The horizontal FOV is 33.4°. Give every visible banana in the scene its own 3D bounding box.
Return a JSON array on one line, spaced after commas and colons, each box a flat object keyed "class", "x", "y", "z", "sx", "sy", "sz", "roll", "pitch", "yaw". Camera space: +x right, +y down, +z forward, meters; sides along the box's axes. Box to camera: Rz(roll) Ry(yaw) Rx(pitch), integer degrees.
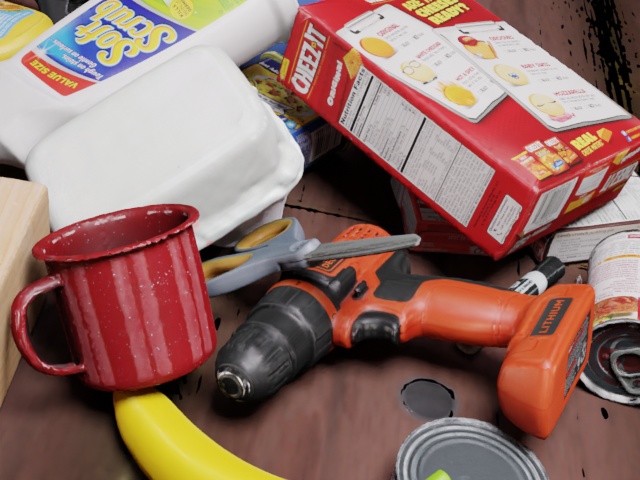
[{"class": "banana", "x": -0.035, "y": 0.125, "z": 0.555, "sx": 0.198, "sy": 0.037, "sz": 0.069, "roll": 15, "pitch": 37, "yaw": 19}]

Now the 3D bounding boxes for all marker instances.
[{"class": "marker", "x": 0.132, "y": 0.041, "z": 0.724, "sx": 0.020, "sy": 0.020, "sz": 0.120, "roll": 34, "pitch": 43, "yaw": 25}]

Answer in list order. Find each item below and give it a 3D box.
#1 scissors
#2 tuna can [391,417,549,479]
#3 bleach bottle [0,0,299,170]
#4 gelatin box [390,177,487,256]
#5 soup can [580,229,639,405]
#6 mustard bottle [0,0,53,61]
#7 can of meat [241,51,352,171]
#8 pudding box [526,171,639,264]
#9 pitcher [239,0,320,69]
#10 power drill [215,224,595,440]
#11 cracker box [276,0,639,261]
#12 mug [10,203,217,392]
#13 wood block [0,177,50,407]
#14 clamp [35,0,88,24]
[{"class": "scissors", "x": -0.004, "y": 0.001, "z": 0.640, "sx": 0.202, "sy": 0.016, "sz": 0.096, "roll": -15, "pitch": 19, "yaw": 38}, {"class": "tuna can", "x": 0.080, "y": 0.139, "z": 0.577, "sx": 0.086, "sy": 0.034, "sz": 0.086, "roll": 7, "pitch": 39, "yaw": -6}, {"class": "bleach bottle", "x": -0.141, "y": -0.119, "z": 0.739, "sx": 0.250, "sy": 0.068, "sz": 0.103, "roll": -35, "pitch": 69, "yaw": -8}, {"class": "gelatin box", "x": 0.096, "y": -0.025, "z": 0.789, "sx": 0.073, "sy": 0.030, "sz": 0.089, "roll": 4, "pitch": 38, "yaw": -12}, {"class": "soup can", "x": 0.204, "y": 0.048, "z": 0.695, "sx": 0.068, "sy": 0.068, "sz": 0.102, "roll": 17, "pitch": 38, "yaw": 7}, {"class": "mustard bottle", "x": -0.267, "y": -0.157, "z": 0.833, "sx": 0.191, "sy": 0.058, "sz": 0.096, "roll": 16, "pitch": 33, "yaw": 6}, {"class": "can of meat", "x": -0.037, "y": -0.092, "z": 0.815, "sx": 0.102, "sy": 0.057, "sz": 0.083, "roll": 33, "pitch": 45, "yaw": 25}, {"class": "pudding box", "x": 0.197, "y": -0.026, "z": 0.809, "sx": 0.113, "sy": 0.039, "sz": 0.090, "roll": -7, "pitch": 44, "yaw": -19}, {"class": "pitcher", "x": -0.031, "y": -0.214, "z": 0.924, "sx": 0.242, "sy": 0.145, "sz": 0.149, "roll": -15, "pitch": 58, "yaw": -35}, {"class": "power drill", "x": 0.054, "y": 0.055, "z": 0.623, "sx": 0.188, "sy": 0.057, "sz": 0.184, "roll": 14, "pitch": 33, "yaw": 25}, {"class": "cracker box", "x": 0.101, "y": -0.093, "z": 0.746, "sx": 0.214, "sy": 0.072, "sz": 0.163, "roll": 42, "pitch": 41, "yaw": 24}, {"class": "mug", "x": -0.113, "y": 0.036, "z": 0.587, "sx": 0.117, "sy": 0.081, "sz": 0.093, "roll": -23, "pitch": 20, "yaw": -36}, {"class": "wood block", "x": -0.213, "y": 0.058, "z": 0.558, "sx": 0.091, "sy": 0.090, "sz": 0.206, "roll": 10, "pitch": 39, "yaw": -3}, {"class": "clamp", "x": -0.204, "y": -0.222, "z": 0.898, "sx": 0.171, "sy": 0.120, "sz": 0.039, "roll": 44, "pitch": 3, "yaw": 10}]
